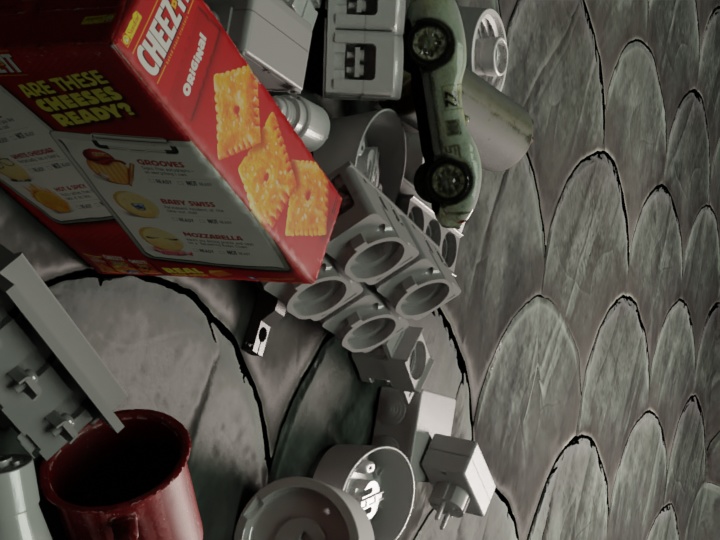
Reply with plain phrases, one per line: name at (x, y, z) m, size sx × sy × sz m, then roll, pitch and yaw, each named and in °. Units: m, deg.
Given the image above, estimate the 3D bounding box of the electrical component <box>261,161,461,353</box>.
electrical component at (0.000, 0.000, 0.882) m, size 0.186 × 0.105 × 0.060 m, roll 38°, pitch 22°, yaw -57°

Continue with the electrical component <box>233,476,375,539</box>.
electrical component at (-0.040, 0.221, 0.861) m, size 0.060 × 0.108 × 0.108 m, roll 31°, pitch 67°, yaw -66°

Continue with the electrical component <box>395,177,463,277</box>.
electrical component at (0.043, -0.032, 1.017) m, size 0.121 × 0.063 × 0.078 m, roll 30°, pitch 68°, yaw -59°

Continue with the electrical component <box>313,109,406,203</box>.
electrical component at (0.000, -0.086, 0.920) m, size 0.099 × 0.064 × 0.099 m, roll -2°, pitch 90°, yaw -72°

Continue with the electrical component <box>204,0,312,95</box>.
electrical component at (-0.084, -0.169, 0.761) m, size 0.096 × 0.062 × 0.061 m, roll 24°, pitch 73°, yaw -60°

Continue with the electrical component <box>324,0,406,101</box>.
electrical component at (0.004, -0.216, 0.880) m, size 0.089 × 0.062 × 0.150 m, roll -116°, pitch -152°, yaw -84°

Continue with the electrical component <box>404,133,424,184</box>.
electrical component at (0.079, -0.094, 1.044) m, size 0.138 × 0.074 × 0.052 m, roll 28°, pitch 71°, yaw -68°

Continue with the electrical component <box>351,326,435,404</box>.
electrical component at (0.029, 0.082, 1.008) m, size 0.042 × 0.064 × 0.081 m, roll -61°, pitch 144°, yaw -40°

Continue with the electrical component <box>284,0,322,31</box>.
electrical component at (-0.057, -0.216, 0.823) m, size 0.055 × 0.048 × 0.066 m, roll 55°, pitch 47°, yaw -60°

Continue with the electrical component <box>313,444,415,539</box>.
electrical component at (-0.001, 0.205, 0.970) m, size 0.099 × 0.064 × 0.099 m, roll -15°, pitch 108°, yaw -60°

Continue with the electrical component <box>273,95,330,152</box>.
electrical component at (-0.056, -0.118, 0.845) m, size 0.078 × 0.040 × 0.040 m, roll 16°, pitch 80°, yaw -61°

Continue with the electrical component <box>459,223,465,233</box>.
electrical component at (0.085, -0.041, 1.116) m, size 0.040 × 0.040 × 0.078 m, roll 59°, pitch 45°, yaw -47°

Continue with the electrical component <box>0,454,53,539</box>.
electrical component at (-0.201, 0.139, 0.617) m, size 0.044 × 0.044 × 0.065 m, roll -23°, pitch 109°, yaw -59°

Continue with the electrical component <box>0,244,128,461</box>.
electrical component at (-0.190, 0.045, 0.595) m, size 0.063 × 0.079 × 0.121 m, roll -44°, pitch 136°, yaw -21°

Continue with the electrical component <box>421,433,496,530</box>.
electrical component at (0.091, 0.217, 1.054) m, size 0.075 × 0.047 × 0.083 m, roll -61°, pitch 144°, yaw -32°

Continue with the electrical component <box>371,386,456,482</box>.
electrical component at (0.052, 0.164, 1.077) m, size 0.100 × 0.048 × 0.099 m, roll 25°, pitch 73°, yaw -60°

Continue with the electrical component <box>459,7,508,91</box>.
electrical component at (0.121, -0.224, 1.133) m, size 0.108 × 0.060 × 0.108 m, roll -16°, pitch 109°, yaw -60°
